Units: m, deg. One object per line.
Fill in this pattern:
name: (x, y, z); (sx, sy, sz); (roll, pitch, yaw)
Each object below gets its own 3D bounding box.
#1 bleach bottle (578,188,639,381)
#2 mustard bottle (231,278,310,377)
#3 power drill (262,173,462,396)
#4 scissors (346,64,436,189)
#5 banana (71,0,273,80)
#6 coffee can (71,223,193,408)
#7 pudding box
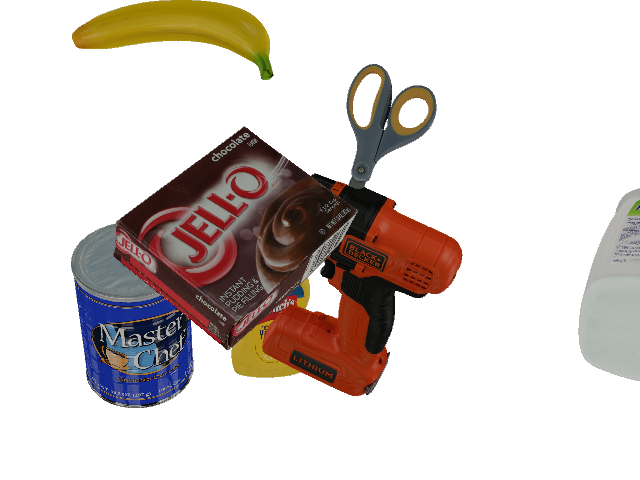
bleach bottle: (0.236, 0.011, 0.698); (0.103, 0.068, 0.250); (9, 23, 20)
mustard bottle: (-0.062, 0.076, 1.341); (0.096, 0.192, 0.058); (0, 21, -9)
power drill: (0.005, 0.032, 0.854); (0.184, 0.188, 0.057); (26, 48, 10)
scissors: (0.059, -0.072, 1.021); (0.096, 0.202, 0.016); (3, -12, 7)
banana: (-0.125, -0.189, 0.960); (0.198, 0.037, 0.069); (11, 46, 17)
coffee can: (-0.169, 0.068, 0.975); (0.103, 0.140, 0.103); (2, 40, -2)
pudding box: (-0.048, -0.004, 0.612); (0.090, 0.039, 0.113); (38, 51, 14)
